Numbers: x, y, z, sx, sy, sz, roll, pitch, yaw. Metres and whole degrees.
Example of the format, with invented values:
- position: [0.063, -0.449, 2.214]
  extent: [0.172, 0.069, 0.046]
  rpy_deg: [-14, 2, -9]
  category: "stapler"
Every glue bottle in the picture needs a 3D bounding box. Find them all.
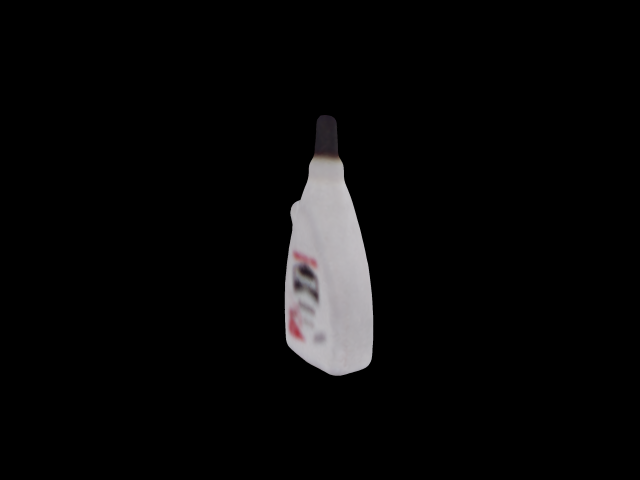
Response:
- position: [0.004, 0.001, 0.400]
  extent: [0.037, 0.173, 0.077]
  rpy_deg: [-8, 14, -34]
  category: "glue bottle"
